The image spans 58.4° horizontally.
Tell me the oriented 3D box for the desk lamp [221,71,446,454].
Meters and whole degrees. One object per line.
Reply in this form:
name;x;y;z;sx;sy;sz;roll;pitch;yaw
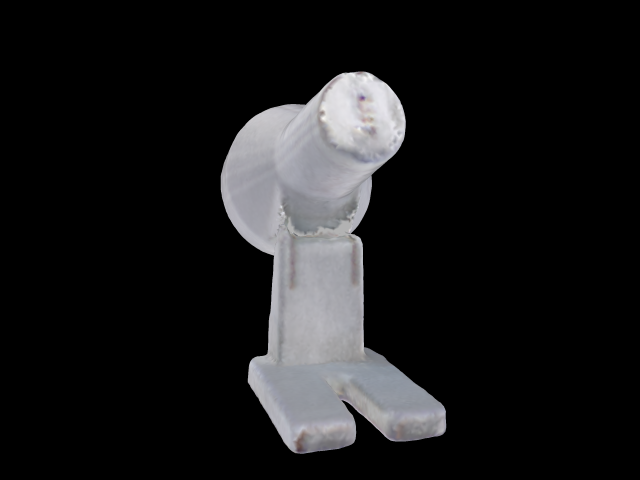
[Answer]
desk lamp;0.004;0.001;0.400;0.118;0.213;0.202;-2;7;-19
